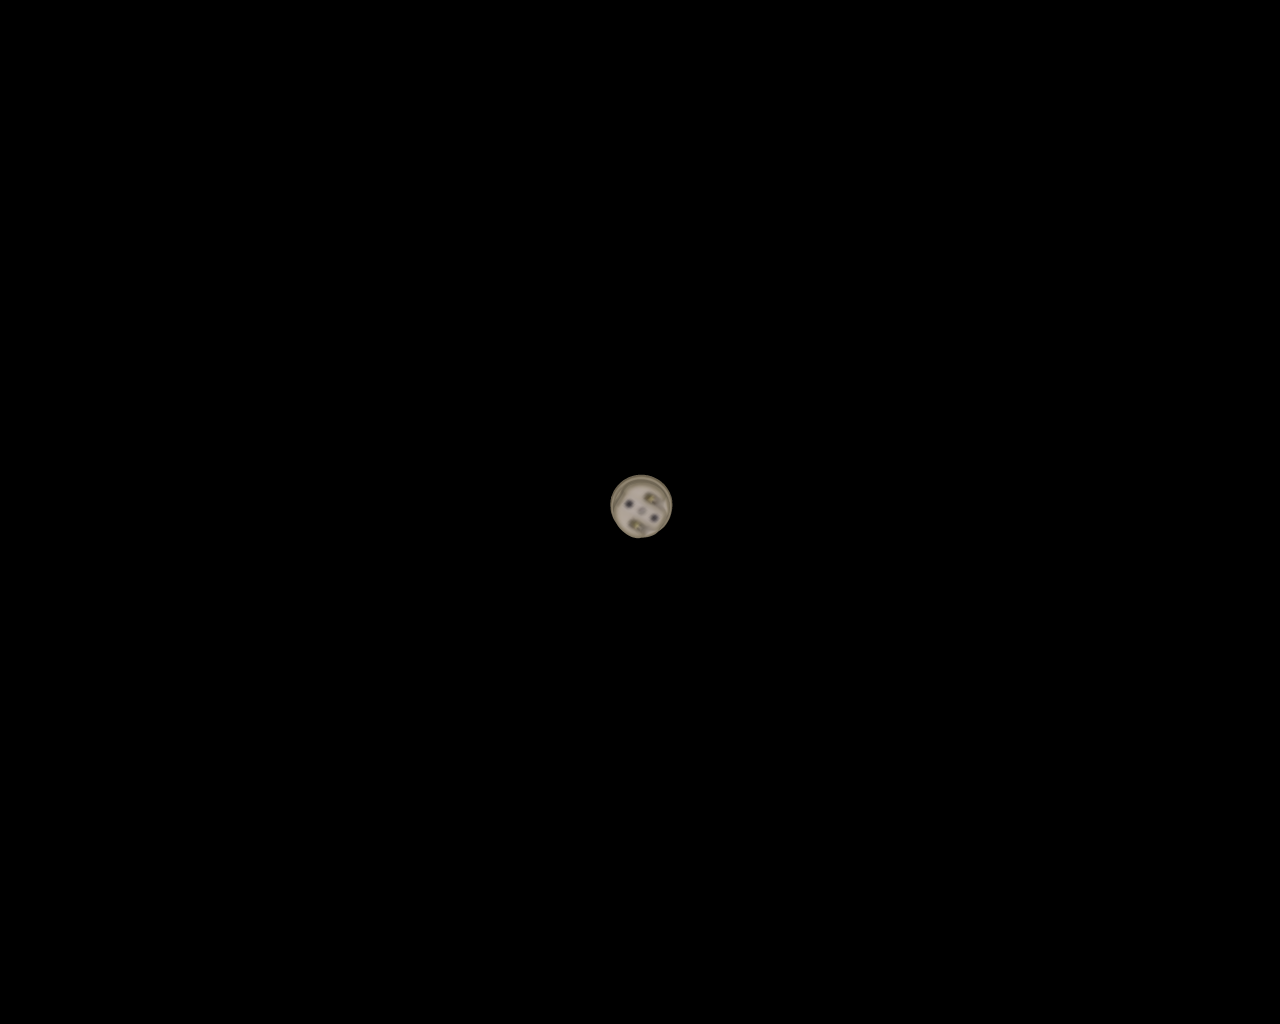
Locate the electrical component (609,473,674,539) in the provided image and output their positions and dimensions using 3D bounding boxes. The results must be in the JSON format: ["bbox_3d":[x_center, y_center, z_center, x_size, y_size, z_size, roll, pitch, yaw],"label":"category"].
[{"bbox_3d":[0.001,-0.003,0.650,0.040,0.040,0.046,0,4,0],"label":"electrical component"}]
